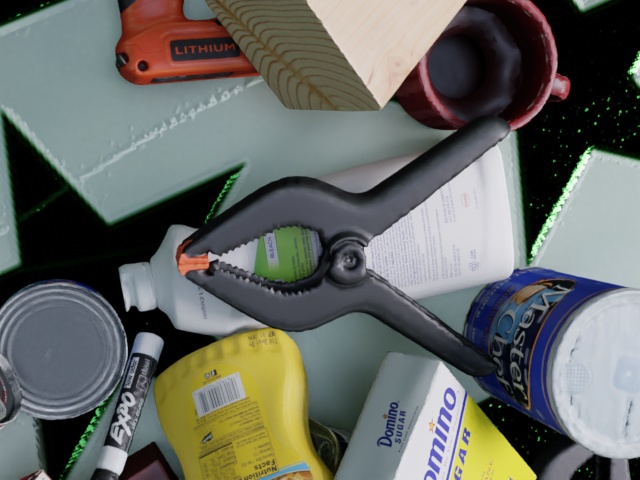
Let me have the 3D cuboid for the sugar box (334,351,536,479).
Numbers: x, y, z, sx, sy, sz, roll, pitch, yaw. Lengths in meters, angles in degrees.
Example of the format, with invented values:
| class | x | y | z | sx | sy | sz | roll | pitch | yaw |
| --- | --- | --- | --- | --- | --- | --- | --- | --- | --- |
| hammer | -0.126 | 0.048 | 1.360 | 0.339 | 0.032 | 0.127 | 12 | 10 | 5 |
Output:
| class | x | y | z | sx | sy | sz | roll | pitch | yaw |
| --- | --- | --- | --- | --- | --- | --- | --- | --- | --- |
| sugar box | 0.079 | 0.152 | 0.677 | 0.176 | 0.048 | 0.093 | 50 | 56 | -47 |

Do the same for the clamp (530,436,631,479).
| class | x | y | z | sx | sy | sz | roll | pitch | yaw |
| --- | --- | --- | --- | --- | --- | --- | --- | --- | --- |
| clamp | 0.163 | 0.203 | 0.759 | 0.120 | 0.039 | 0.171 | 18 | 86 | -19 |

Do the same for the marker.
| class | x | y | z | sx | sy | sz | roll | pitch | yaw |
| --- | --- | --- | --- | --- | --- | --- | --- | --- | --- |
| marker | -0.123 | 0.114 | 0.663 | 0.020 | 0.020 | 0.121 | 22 | 58 | -14 |

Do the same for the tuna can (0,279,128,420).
| class | x | y | z | sx | sy | sz | roll | pitch | yaw |
| --- | --- | --- | --- | --- | --- | --- | --- | --- | --- |
| tuna can | -0.165 | 0.067 | 0.672 | 0.086 | 0.034 | 0.086 | -1 | 94 | -13 |

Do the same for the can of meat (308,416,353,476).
| class | x | y | z | sx | sy | sz | roll | pitch | yaw |
| --- | --- | --- | --- | --- | --- | --- | --- | --- | --- |
| can of meat | 0.012 | 0.174 | 0.698 | 0.083 | 0.058 | 0.102 | 19 | 90 | -37 |

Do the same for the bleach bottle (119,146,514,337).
| class | x | y | z | sx | sy | sz | roll | pitch | yaw |
| --- | --- | --- | --- | --- | --- | --- | --- | --- | --- |
| bleach bottle | -0.005 | 0.001 | 0.691 | 0.250 | 0.068 | 0.102 | -10 | 98 | -10 |

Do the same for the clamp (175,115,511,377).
| class | x | y | z | sx | sy | sz | roll | pitch | yaw |
| --- | --- | --- | --- | --- | --- | --- | --- | --- | --- |
| clamp | 0.020 | 0.018 | 0.648 | 0.210 | 0.036 | 0.164 | -9 | 103 | -9 |

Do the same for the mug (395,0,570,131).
| class | x | y | z | sx | sy | sz | roll | pitch | yaw |
| --- | --- | --- | --- | --- | --- | --- | --- | --- | --- |
| mug | 0.106 | -0.111 | 0.699 | 0.117 | 0.081 | 0.093 | 10 | 91 | -14 |

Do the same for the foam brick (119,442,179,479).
| class | x | y | z | sx | sy | sz | roll | pitch | yaw |
| --- | --- | --- | --- | --- | --- | --- | --- | --- | --- |
| foam brick | -0.108 | 0.179 | 0.685 | 0.053 | 0.051 | 0.078 | -31 | 101 | -8 |

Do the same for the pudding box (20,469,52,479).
| class | x | y | z | sx | sy | sz | roll | pitch | yaw |
| --- | --- | --- | --- | --- | --- | --- | --- | --- | --- |
| pudding box | -0.168 | 0.201 | 0.654 | 0.113 | 0.090 | 0.039 | 50 | 39 | -13 |

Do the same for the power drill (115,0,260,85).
| class | x | y | z | sx | sy | sz | roll | pitch | yaw |
| --- | --- | --- | --- | --- | --- | --- | --- | --- | --- |
| power drill | -0.068 | -0.195 | 0.665 | 0.184 | 0.057 | 0.187 | -8 | 93 | -9 |

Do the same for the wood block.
| class | x | y | z | sx | sy | sz | roll | pitch | yaw |
| --- | --- | --- | --- | --- | --- | --- | --- | --- | --- |
| wood block | 0.041 | -0.180 | 0.638 | 0.206 | 0.090 | 0.090 | -53 | 124 | -21 |

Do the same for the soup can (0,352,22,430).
| class | x | y | z | sx | sy | sz | roll | pitch | yaw |
| --- | --- | --- | --- | --- | --- | --- | --- | --- | --- |
| soup can | -0.233 | 0.108 | 0.623 | 0.102 | 0.068 | 0.068 | -40 | 103 | 18 |

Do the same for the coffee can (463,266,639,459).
| class | x | y | z | sx | sy | sz | roll | pitch | yaw |
| --- | --- | --- | --- | --- | --- | --- | --- | --- | --- |
| coffee can | 0.166 | 0.074 | 0.697 | 0.102 | 0.140 | 0.103 | -1 | 94 | -14 |

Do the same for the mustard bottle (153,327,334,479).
| class | x | y | z | sx | sy | sz | roll | pitch | yaw |
| --- | --- | --- | --- | --- | --- | --- | --- | --- | --- |
| mustard bottle | -0.036 | 0.154 | 0.641 | 0.096 | 0.058 | 0.192 | -24 | 59 | 9 |
